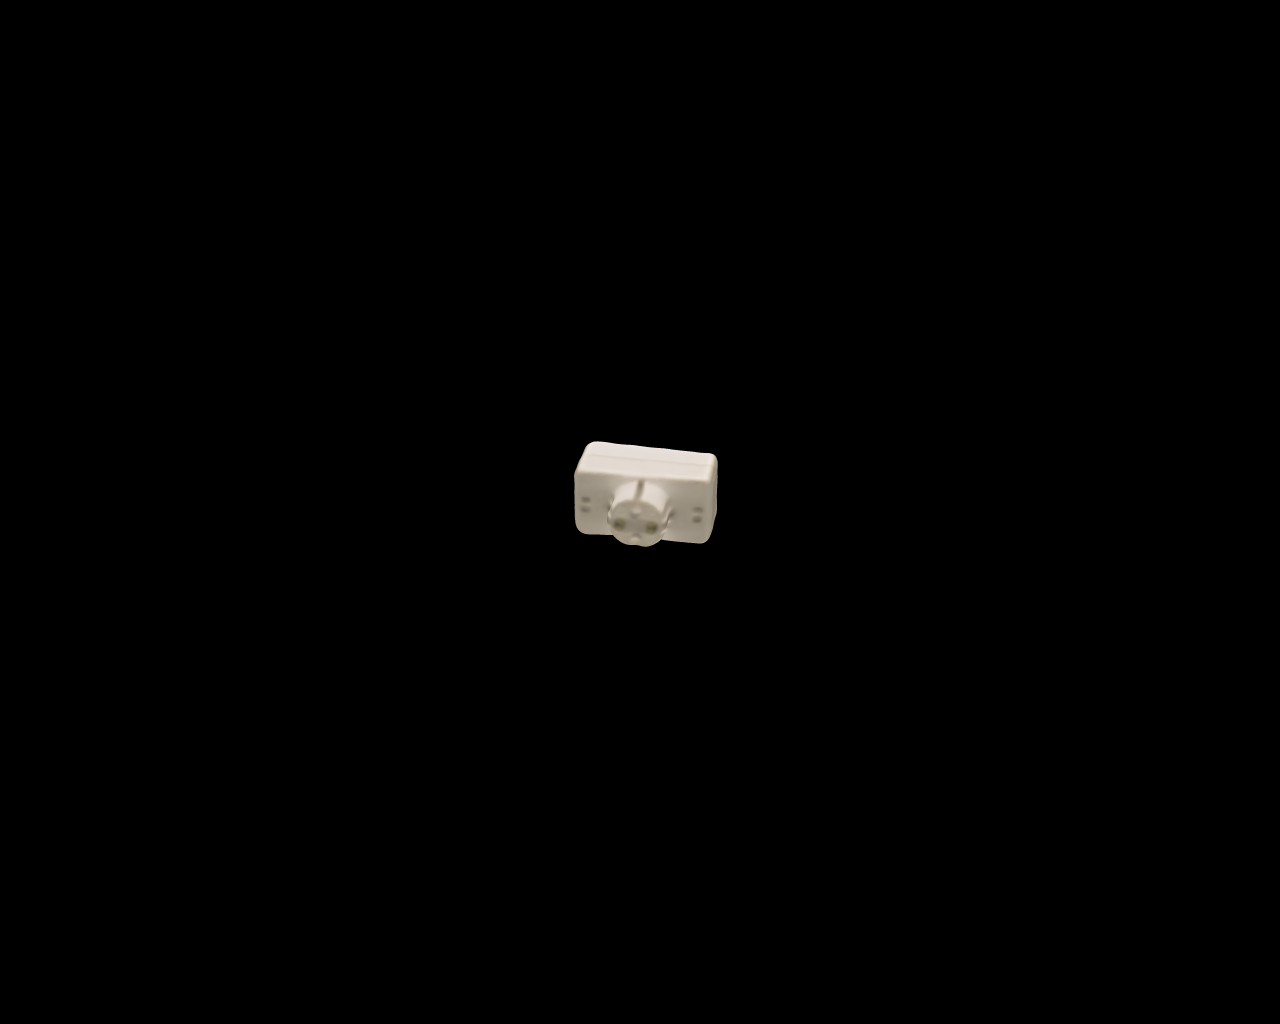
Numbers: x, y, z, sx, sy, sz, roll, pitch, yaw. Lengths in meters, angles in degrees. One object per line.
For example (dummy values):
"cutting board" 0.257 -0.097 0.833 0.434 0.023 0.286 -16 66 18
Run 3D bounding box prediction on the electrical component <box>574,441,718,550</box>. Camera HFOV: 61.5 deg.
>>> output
"electrical component" 0.001 -0.003 0.650 0.083 0.047 0.076 6 32 9
